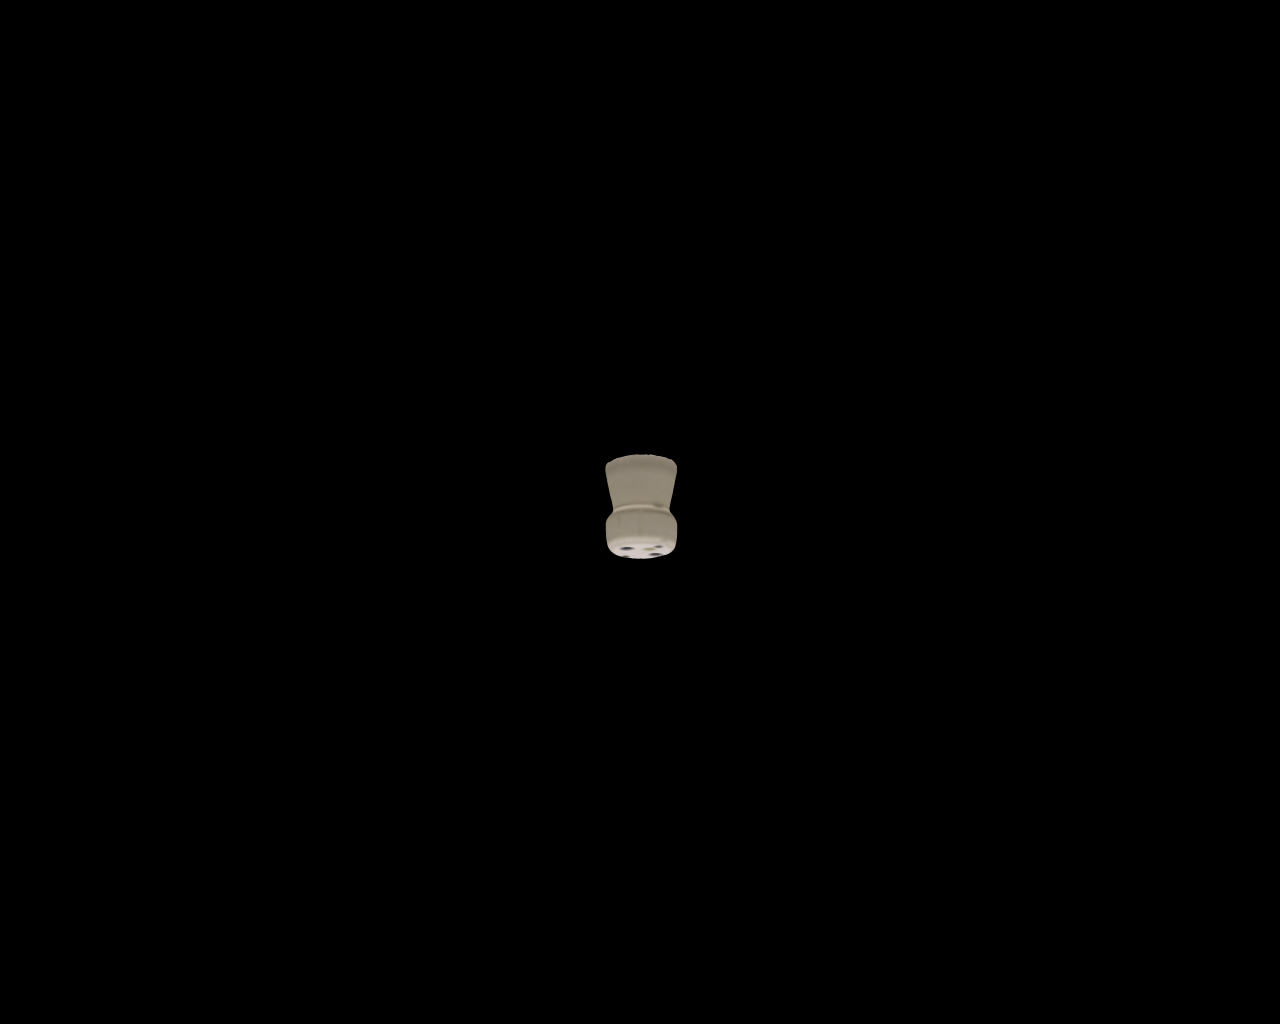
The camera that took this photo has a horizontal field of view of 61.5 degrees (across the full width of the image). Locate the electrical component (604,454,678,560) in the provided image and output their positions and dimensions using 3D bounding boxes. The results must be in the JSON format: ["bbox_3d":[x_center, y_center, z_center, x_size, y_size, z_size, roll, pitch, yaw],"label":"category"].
[{"bbox_3d":[0.001,-0.003,0.650,0.045,0.055,0.045,0,-16,0],"label":"electrical component"}]
